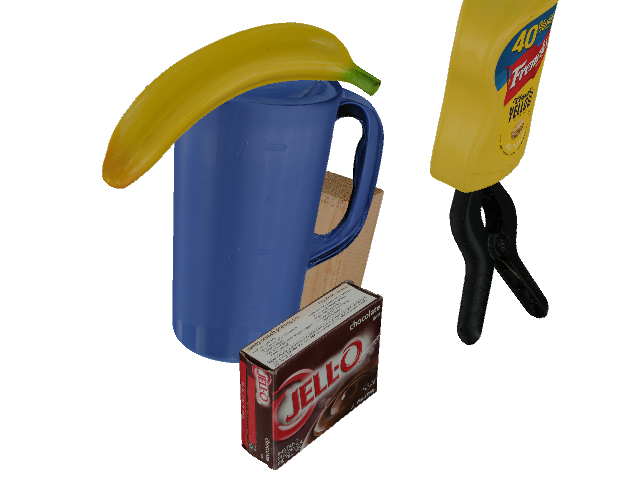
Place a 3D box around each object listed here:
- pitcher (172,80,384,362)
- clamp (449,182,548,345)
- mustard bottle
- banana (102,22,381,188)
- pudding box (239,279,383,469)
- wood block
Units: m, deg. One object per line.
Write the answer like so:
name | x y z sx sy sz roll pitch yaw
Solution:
pitcher | -0.051 -0.024 0.887 0.149 0.243 0.144 24 29 31
clamp | 0.157 0.014 1.023 0.039 0.171 0.120 -14 9 46
mustard bottle | 0.126 -0.132 0.745 0.058 0.192 0.096 30 46 26
banana | -0.058 -0.097 0.679 0.197 0.070 0.037 -24 -24 -20
pudding box | -0.006 0.091 0.740 0.039 0.090 0.113 27 43 31
wood block | -0.004 0.032 1.237 0.090 0.206 0.090 20 20 20
